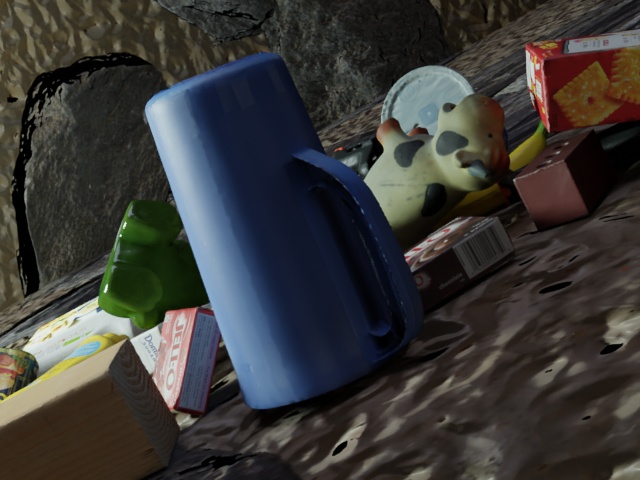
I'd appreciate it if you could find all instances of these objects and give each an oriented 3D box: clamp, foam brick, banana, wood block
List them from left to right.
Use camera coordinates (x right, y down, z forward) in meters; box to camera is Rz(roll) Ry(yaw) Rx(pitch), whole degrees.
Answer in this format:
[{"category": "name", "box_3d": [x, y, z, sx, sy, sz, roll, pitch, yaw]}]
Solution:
[{"category": "wood block", "box_3d": [-0.226, 0.171, 0.840, 0.206, 0.091, 0.090, -27, 9, 5]}, {"category": "clamp", "box_3d": [0.067, -0.107, 1.307, 0.164, 0.036, 0.210, -35, 13, -29]}, {"category": "banana", "box_3d": [0.154, -0.049, 1.076, 0.198, 0.037, 0.069, -30, 22, 18]}, {"category": "foam brick", "box_3d": [0.208, -0.051, 0.903, 0.053, 0.051, 0.078, -21, 12, 39]}, {"category": "clamp", "box_3d": [0.251, -0.081, 0.993, 0.172, 0.039, 0.120, -20, 3, 32]}]

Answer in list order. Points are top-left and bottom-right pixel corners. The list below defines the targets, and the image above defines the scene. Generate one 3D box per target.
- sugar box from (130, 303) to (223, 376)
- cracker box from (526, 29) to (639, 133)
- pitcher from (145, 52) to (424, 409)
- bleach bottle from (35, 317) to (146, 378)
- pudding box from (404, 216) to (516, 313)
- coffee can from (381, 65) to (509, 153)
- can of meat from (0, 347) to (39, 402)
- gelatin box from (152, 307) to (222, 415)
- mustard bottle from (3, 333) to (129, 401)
[{"category": "sugar box", "box_3d": [-0.179, 0.118, 1.052, 0.177, 0.048, 0.093, -31, -5, 33]}, {"category": "cracker box", "box_3d": [0.297, -0.149, 0.942, 0.214, 0.072, 0.164, -6, 14, 8]}, {"category": "pitcher", "box_3d": [-0.028, -0.010, 0.779, 0.149, 0.243, 0.145, -21, 7, 2]}, {"category": "bleach bottle", "box_3d": [-0.299, 0.150, 1.270, 0.250, 0.068, 0.103, -27, 9, -6]}, {"category": "pudding box", "box_3d": [0.093, 0.023, 0.878, 0.113, 0.039, 0.090, -30, 9, -10]}, {"category": "coffee can", "box_3d": [0.136, -0.115, 1.140, 0.103, 0.103, 0.140, -25, -19, 17]}, {"category": "can of meat", "box_3d": [-0.370, 0.166, 1.185, 0.102, 0.057, 0.084, 6, 59, 5]}, {"category": "gelatin box", "box_3d": [-0.116, 0.103, 0.915, 0.030, 0.089, 0.073, 16, -13, -26]}, {"category": "mustard bottle", "box_3d": [-0.266, 0.152, 1.164, 0.096, 0.058, 0.191, -28, 8, 33]}]
